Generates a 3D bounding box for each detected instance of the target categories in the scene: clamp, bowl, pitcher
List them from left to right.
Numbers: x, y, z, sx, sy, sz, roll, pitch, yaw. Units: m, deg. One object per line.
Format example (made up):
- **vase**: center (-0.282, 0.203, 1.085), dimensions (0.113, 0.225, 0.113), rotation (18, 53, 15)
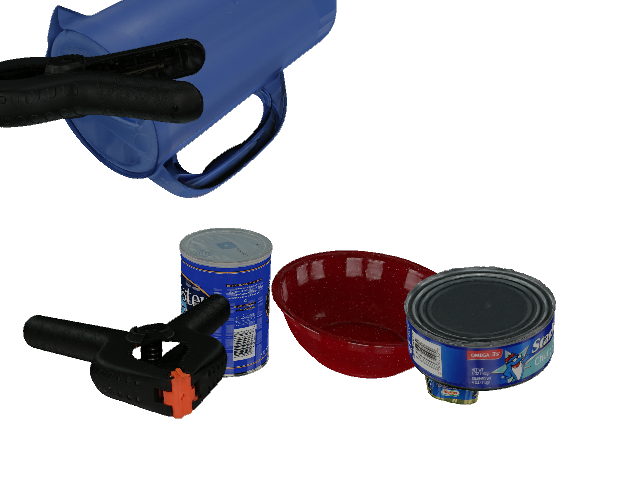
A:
- **clamp**: center (-0.150, -0.101, 0.676), dimensions (0.171, 0.039, 0.120), rotation (1, 20, 4)
- **clamp**: center (-0.115, 0.078, 0.779), dimensions (0.164, 0.036, 0.210), rotation (-9, 14, -25)
- **pitcher**: center (-0.093, -0.157, 0.900), dimensions (0.145, 0.149, 0.242), rotation (27, 51, 32)
- **bowl**: center (0.038, 0.068, 0.893), dimensions (0.162, 0.055, 0.162), rotation (5, 26, -3)

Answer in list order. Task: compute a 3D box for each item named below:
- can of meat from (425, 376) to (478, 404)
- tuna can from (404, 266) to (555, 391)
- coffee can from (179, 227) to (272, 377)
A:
- **can of meat**: center (0.142, 0.115, 1.126), dimensions (0.057, 0.084, 0.102), rotation (6, 15, 0)
- **tuna can**: center (0.092, 0.050, 0.617), dimensions (0.086, 0.034, 0.086), rotation (-5, 27, 2)
- **coffee can**: center (-0.107, 0.068, 1.204), dimensions (0.103, 0.140, 0.103), rotation (2, 22, -1)
